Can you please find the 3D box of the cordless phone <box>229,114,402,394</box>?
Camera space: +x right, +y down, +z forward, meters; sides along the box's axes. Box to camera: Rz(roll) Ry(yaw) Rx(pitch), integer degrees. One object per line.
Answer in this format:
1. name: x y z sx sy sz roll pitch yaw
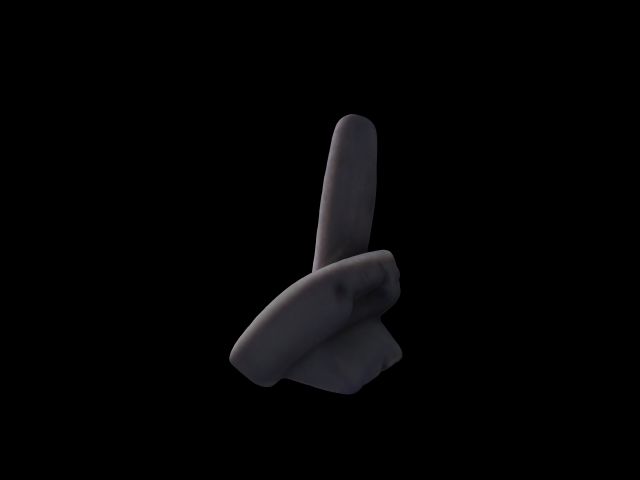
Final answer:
1. cordless phone: 0.004 0.001 0.400 0.094 0.185 0.148 1 4 20
